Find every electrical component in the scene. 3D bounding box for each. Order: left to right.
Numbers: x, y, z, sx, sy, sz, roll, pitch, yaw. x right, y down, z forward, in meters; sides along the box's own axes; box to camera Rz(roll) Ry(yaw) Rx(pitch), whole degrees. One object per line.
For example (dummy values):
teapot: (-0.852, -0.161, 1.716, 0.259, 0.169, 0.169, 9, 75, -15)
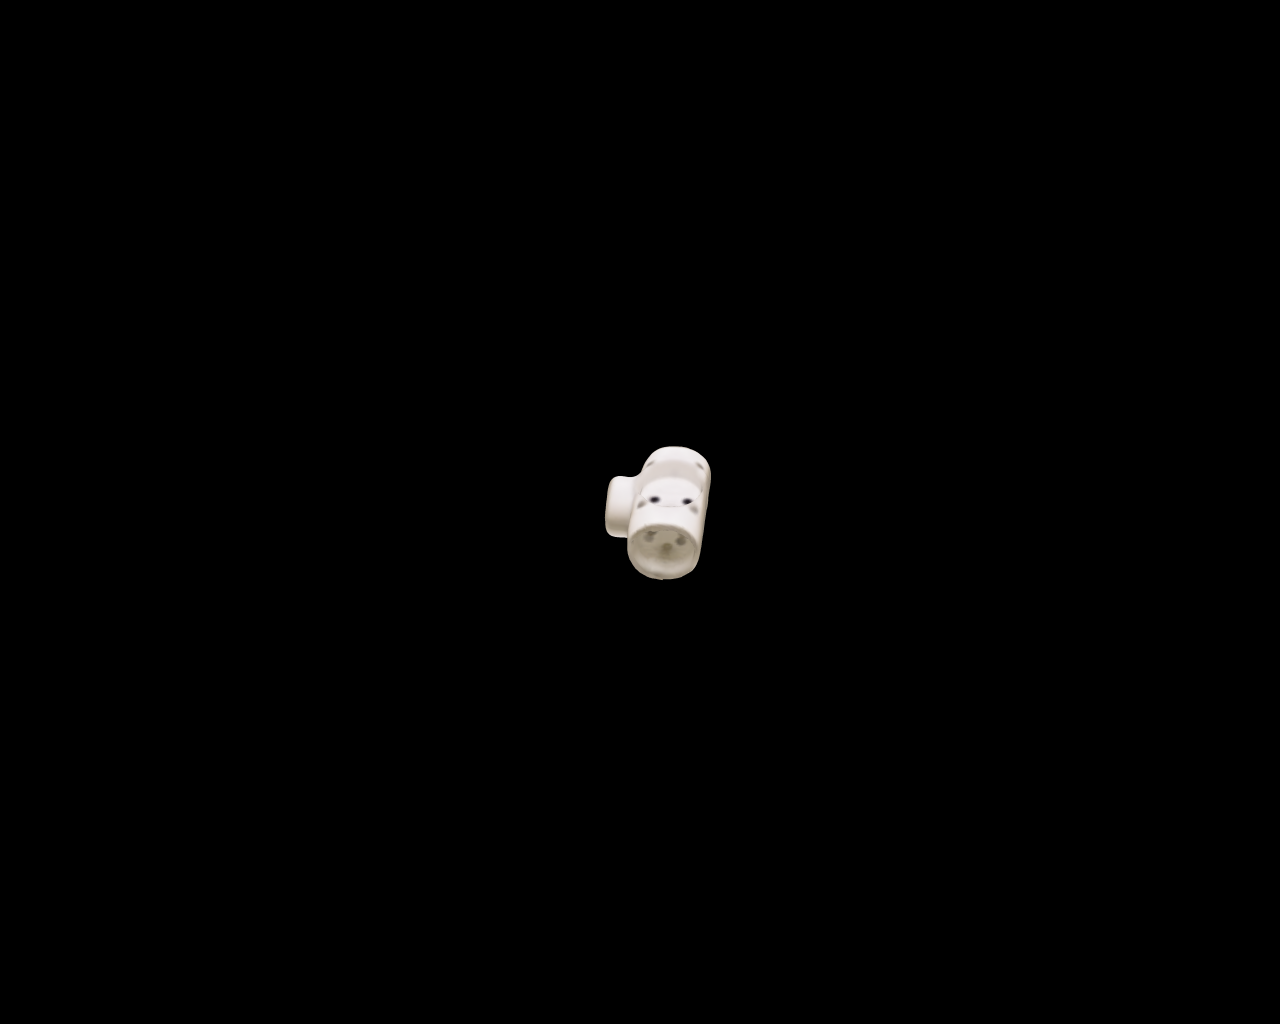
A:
electrical component: (0.001, -0.003, 0.650, 0.079, 0.044, 0.077, 5, 40, 6)
